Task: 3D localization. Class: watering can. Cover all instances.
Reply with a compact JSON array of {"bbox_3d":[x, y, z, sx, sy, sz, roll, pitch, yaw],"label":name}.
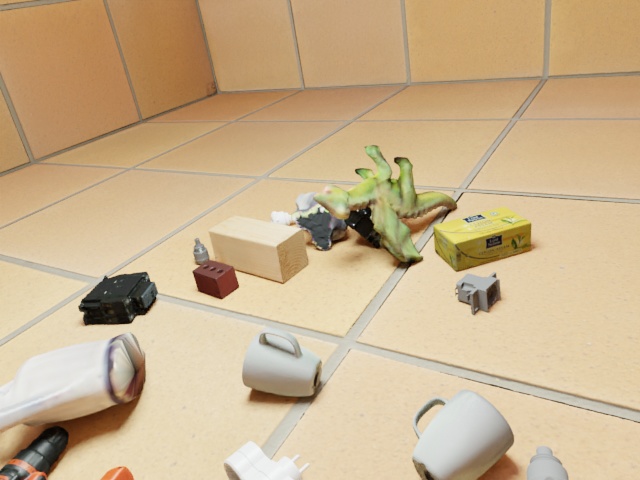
[{"bbox_3d":[-0.379,0.219,0.745,0.225,0.104,0.348,-13,4,-7],"label":"watering can"}]

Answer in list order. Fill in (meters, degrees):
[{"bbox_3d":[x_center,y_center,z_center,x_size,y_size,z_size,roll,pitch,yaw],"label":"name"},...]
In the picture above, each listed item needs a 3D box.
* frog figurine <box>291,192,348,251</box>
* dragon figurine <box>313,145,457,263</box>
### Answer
[{"bbox_3d":[0.004,-0.062,1.227,0.137,0.121,0.162,26,19,-2],"label":"frog figurine"},{"bbox_3d":[0.168,-0.056,1.111,0.408,0.120,0.248,19,55,-26],"label":"dragon figurine"}]
